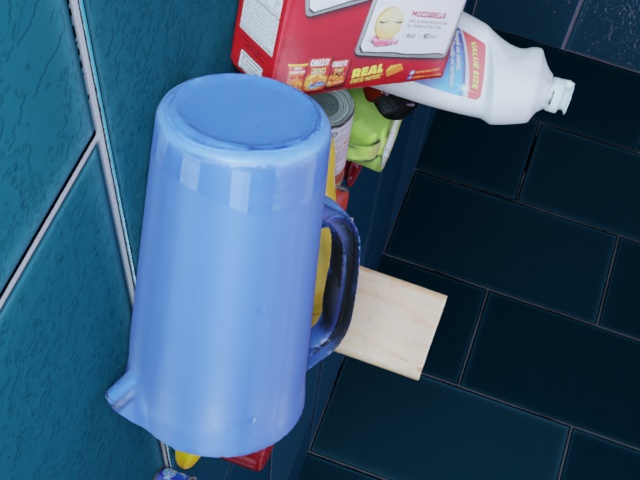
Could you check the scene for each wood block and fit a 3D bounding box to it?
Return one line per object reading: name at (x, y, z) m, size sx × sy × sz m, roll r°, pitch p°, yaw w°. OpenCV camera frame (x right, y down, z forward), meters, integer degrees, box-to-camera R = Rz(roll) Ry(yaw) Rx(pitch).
wood block at (0.015, 0.066, 1.079) m, size 0.091 × 0.206 × 0.090 m, roll 52°, pitch 57°, yaw -82°

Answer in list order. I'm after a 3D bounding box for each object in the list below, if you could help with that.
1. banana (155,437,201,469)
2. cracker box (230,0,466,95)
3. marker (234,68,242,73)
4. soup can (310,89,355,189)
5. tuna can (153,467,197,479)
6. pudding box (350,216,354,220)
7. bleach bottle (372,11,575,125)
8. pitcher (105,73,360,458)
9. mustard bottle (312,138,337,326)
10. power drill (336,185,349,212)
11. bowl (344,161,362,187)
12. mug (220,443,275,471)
banana at (-0.123, 0.164, 0.982) m, size 0.069 × 0.037 × 0.198 m, roll -50°, pitch 165°, yaw -15°
cracker box at (0.034, -0.213, 0.741) m, size 0.163 × 0.072 × 0.214 m, roll -13°, pitch 132°, yaw -33°
marker at (-0.045, -0.153, 0.807) m, size 0.020 × 0.020 × 0.121 m, roll 89°, pitch 21°, yaw -69°
soup can at (-0.004, -0.101, 1.060) m, size 0.102 × 0.068 × 0.068 m, roll 99°, pitch 12°, yaw -52°
tuna can at (-0.150, 0.262, 1.021) m, size 0.086 × 0.034 × 0.086 m, roll 19°, pitch 89°, yaw -83°
pudding box at (-0.018, -0.023, 1.067) m, size 0.113 × 0.090 × 0.039 m, roll 23°, pitch 87°, yaw -84°
bleach bottle at (0.104, -0.172, 0.951) m, size 0.068 × 0.251 × 0.102 m, roll -17°, pitch 125°, yaw -81°
pitcher at (-0.052, 0.015, 0.717) m, size 0.149 × 0.145 × 0.243 m, roll -62°, pitch 166°, yaw -53°
mustard bottle at (-0.007, 0.001, 0.958) m, size 0.096 × 0.058 × 0.191 m, roll -105°, pitch -172°, yaw -72°
power drill at (-0.025, 0.025, 1.270) m, size 0.187 × 0.057 × 0.185 m, roll -62°, pitch 169°, yaw -52°
bowl at (0.037, -0.148, 1.305) m, size 0.162 × 0.055 × 0.162 m, roll 20°, pitch 89°, yaw -83°
mug at (-0.087, 0.191, 1.123) m, size 0.117 × 0.081 × 0.093 m, roll 89°, pitch 21°, yaw -70°
